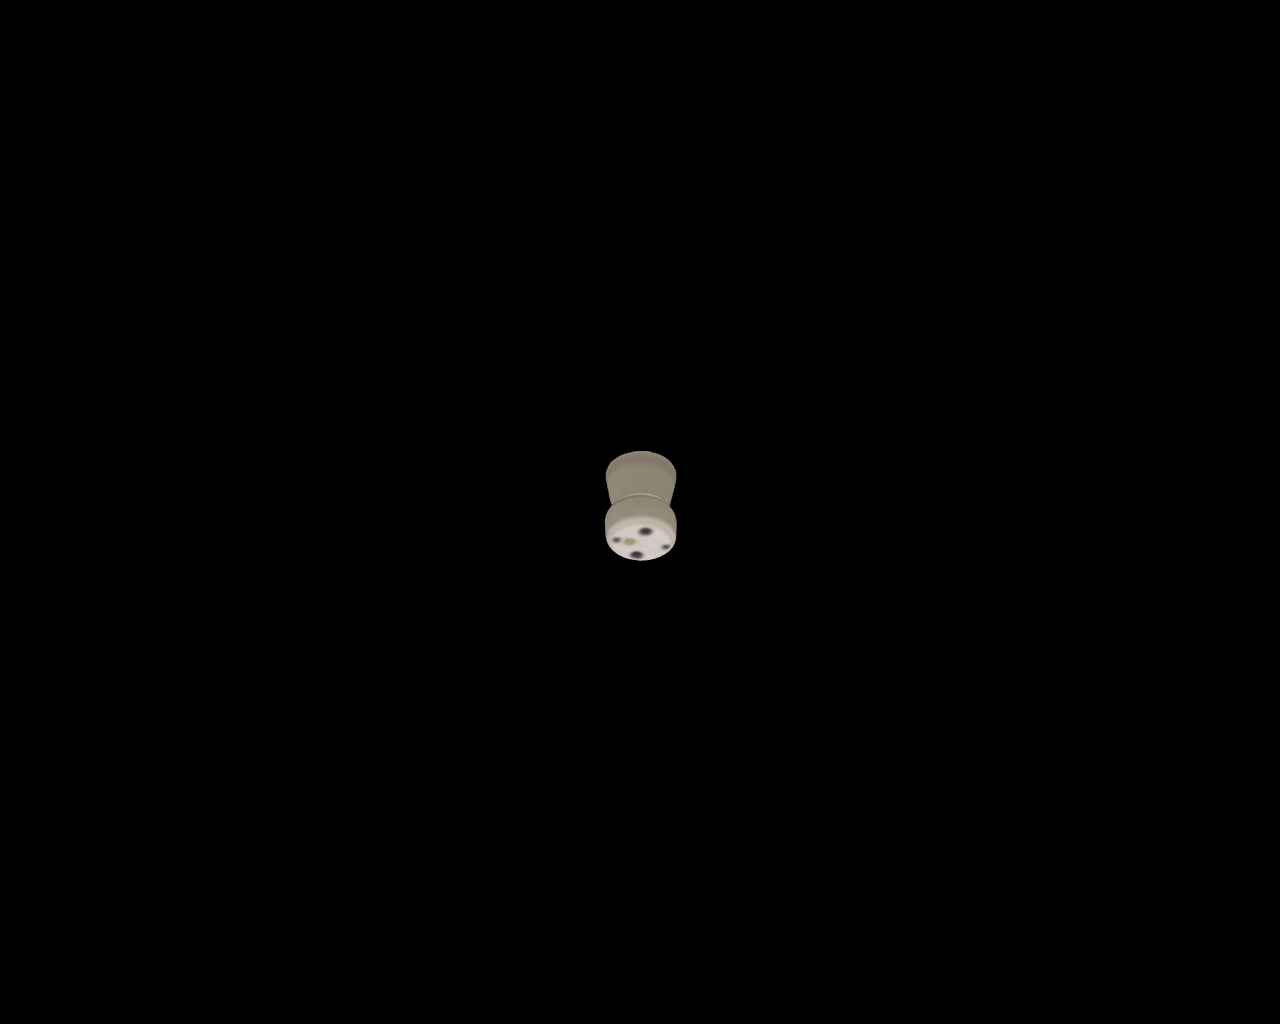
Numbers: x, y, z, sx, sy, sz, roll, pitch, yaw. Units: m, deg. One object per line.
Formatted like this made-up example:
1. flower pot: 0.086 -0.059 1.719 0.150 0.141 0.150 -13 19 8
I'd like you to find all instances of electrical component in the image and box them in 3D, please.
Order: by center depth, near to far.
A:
1. electrical component: 0.001 -0.003 0.650 0.045 0.055 0.044 0 -39 0
